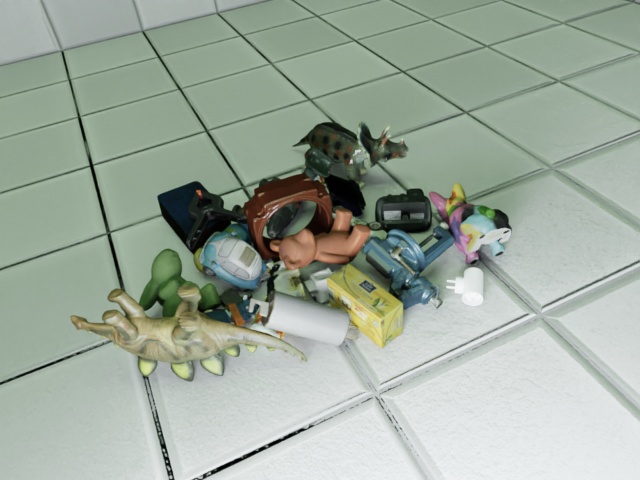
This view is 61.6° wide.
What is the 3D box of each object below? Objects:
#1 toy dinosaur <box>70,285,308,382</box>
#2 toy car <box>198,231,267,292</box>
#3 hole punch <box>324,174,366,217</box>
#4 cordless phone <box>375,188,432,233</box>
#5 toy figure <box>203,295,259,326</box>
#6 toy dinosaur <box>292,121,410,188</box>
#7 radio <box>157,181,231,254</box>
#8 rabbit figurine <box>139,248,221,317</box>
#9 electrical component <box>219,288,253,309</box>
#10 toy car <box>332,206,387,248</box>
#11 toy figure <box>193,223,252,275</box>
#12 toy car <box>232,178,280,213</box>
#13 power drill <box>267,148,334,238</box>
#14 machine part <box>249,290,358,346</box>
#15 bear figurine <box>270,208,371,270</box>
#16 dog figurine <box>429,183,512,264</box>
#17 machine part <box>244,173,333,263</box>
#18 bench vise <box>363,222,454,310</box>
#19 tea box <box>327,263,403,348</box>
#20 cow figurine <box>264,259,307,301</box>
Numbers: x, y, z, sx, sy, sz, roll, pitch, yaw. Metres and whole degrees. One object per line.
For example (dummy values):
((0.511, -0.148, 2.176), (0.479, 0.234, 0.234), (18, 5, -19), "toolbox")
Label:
((-0.260, 0.188, 1.059), (0.472, 0.198, 0.105), (4, 43, 4), "toy dinosaur")
((-0.191, 0.048, 1.239), (0.161, 0.103, 0.109), (37, 63, -14), "toy car")
((0.054, -0.107, 1.456), (0.116, 0.092, 0.142), (14, 32, -23), "hole punch")
((0.219, -0.097, 1.427), (0.147, 0.088, 0.184), (-2, 30, 7), "cordless phone")
((-0.206, 0.171, 1.179), (0.154, 0.064, 0.058), (-22, 14, -20), "toy figure")
((0.050, -0.278, 1.559), (0.405, 0.191, 0.131), (24, 47, 29), "toy dinosaur")
((-0.340, -0.067, 1.464), (0.131, 0.073, 0.230), (-27, 46, -23), "radio")
((-0.326, 0.107, 1.212), (0.159, 0.121, 0.170), (-39, 70, 24), "rabbit figurine")
((-0.205, 0.140, 1.242), (0.094, 0.021, 0.063), (-31, 46, -24), "electrical component")
((0.089, -0.025, 1.350), (0.202, 0.073, 0.056), (26, 50, 32), "toy car")
((-0.234, 0.018, 1.345), (0.089, 0.082, 0.180), (9, 47, 46), "toy figure")
((-0.168, -0.112, 1.507), (0.089, 0.053, 0.202), (20, 47, 24), "toy car")
((-0.054, -0.127, 1.412), (0.086, 0.207, 0.232), (29, 36, -6), "power drill")
((-0.029, 0.159, 1.099), (0.243, 0.079, 0.079), (18, 38, -17), "machine part")
((-0.004, 0.000, 1.229), (0.196, 0.131, 0.120), (4, 28, -34), "bear figurine")
((0.349, -0.061, 1.286), (0.108, 0.191, 0.219), (-22, 58, -7), "dog figurine")
((-0.072, -0.047, 1.302), (0.201, 0.200, 0.087), (-20, 44, -15), "machine part")
((0.227, 0.043, 1.222), (0.240, 0.128, 0.224), (-36, 52, -24), "bench vise")
((0.095, 0.138, 1.146), (0.068, 0.098, 0.170), (-33, 48, -26), "tea box")
((-0.089, 0.099, 1.243), (0.098, 0.068, 0.167), (-18, 41, -4), "cow figurine")
